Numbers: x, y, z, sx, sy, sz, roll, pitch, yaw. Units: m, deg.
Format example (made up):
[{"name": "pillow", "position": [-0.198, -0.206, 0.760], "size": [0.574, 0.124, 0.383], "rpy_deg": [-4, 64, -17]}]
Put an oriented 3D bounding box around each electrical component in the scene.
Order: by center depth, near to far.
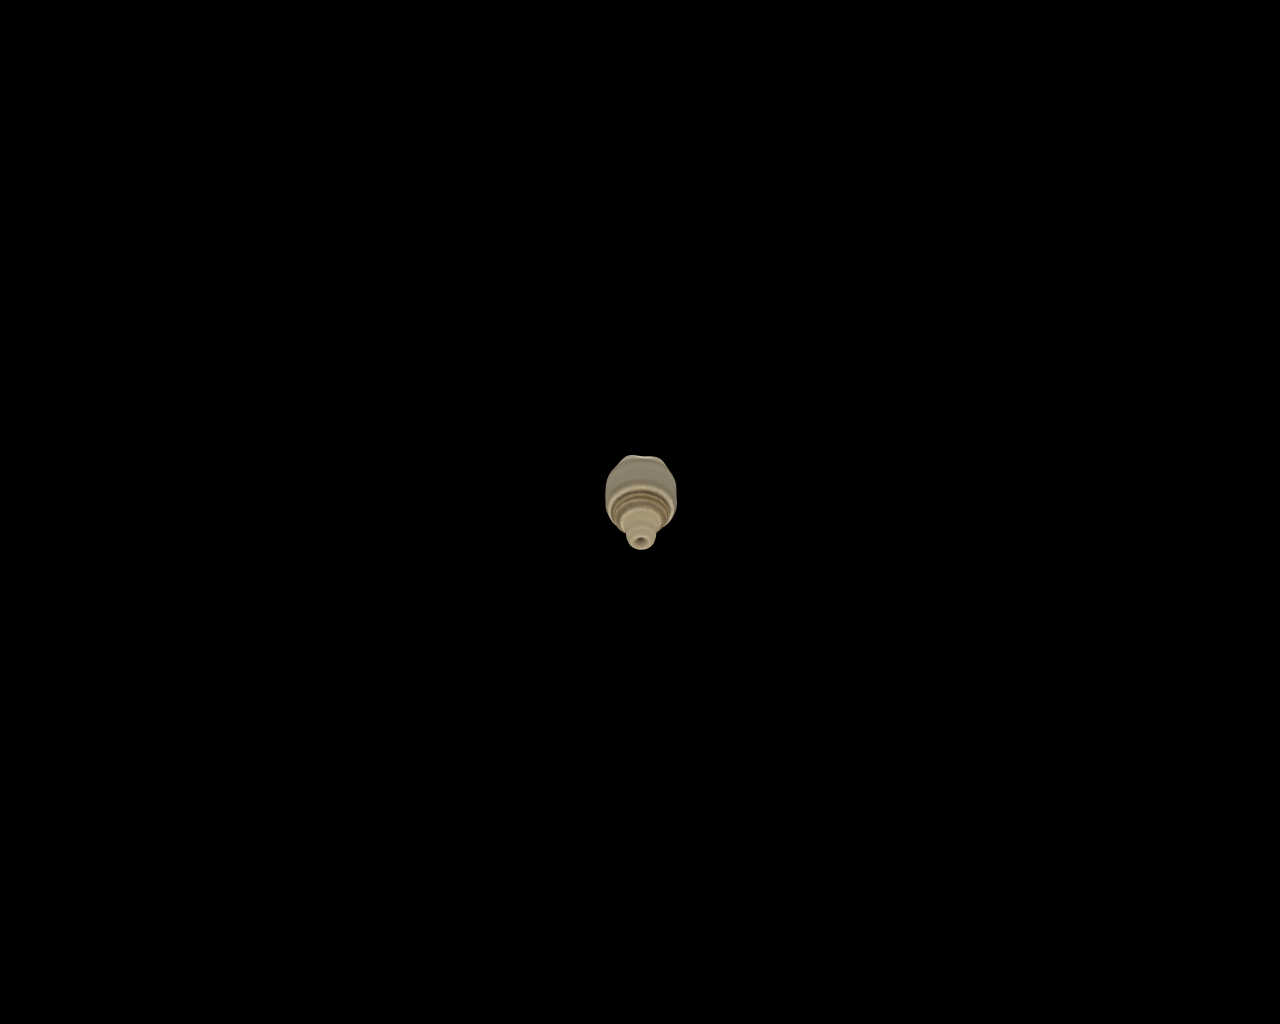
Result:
[{"name": "electrical component", "position": [0.001, -0.003, 0.650], "size": [0.043, 0.043, 0.062], "rpy_deg": [0, 44, 0]}]
